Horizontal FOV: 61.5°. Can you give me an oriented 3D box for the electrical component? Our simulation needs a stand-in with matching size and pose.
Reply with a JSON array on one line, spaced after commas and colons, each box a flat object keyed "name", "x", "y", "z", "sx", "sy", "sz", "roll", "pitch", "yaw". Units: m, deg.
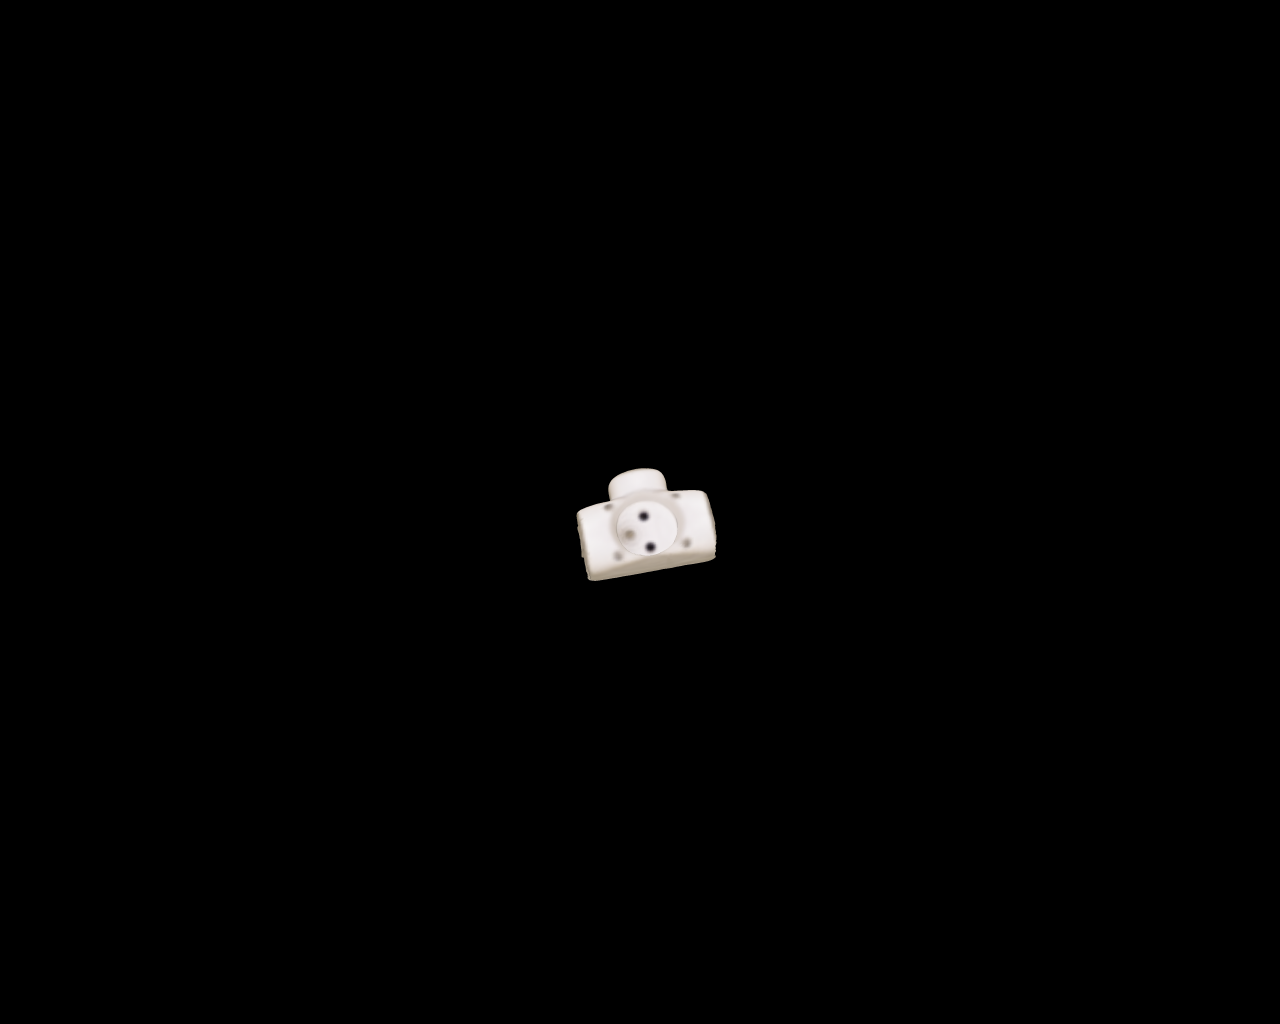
[{"name": "electrical component", "x": 0.001, "y": -0.003, "z": 0.650, "sx": 0.077, "sy": 0.079, "sz": 0.044, "roll": -10, "pitch": -20, "yaw": -3}]
